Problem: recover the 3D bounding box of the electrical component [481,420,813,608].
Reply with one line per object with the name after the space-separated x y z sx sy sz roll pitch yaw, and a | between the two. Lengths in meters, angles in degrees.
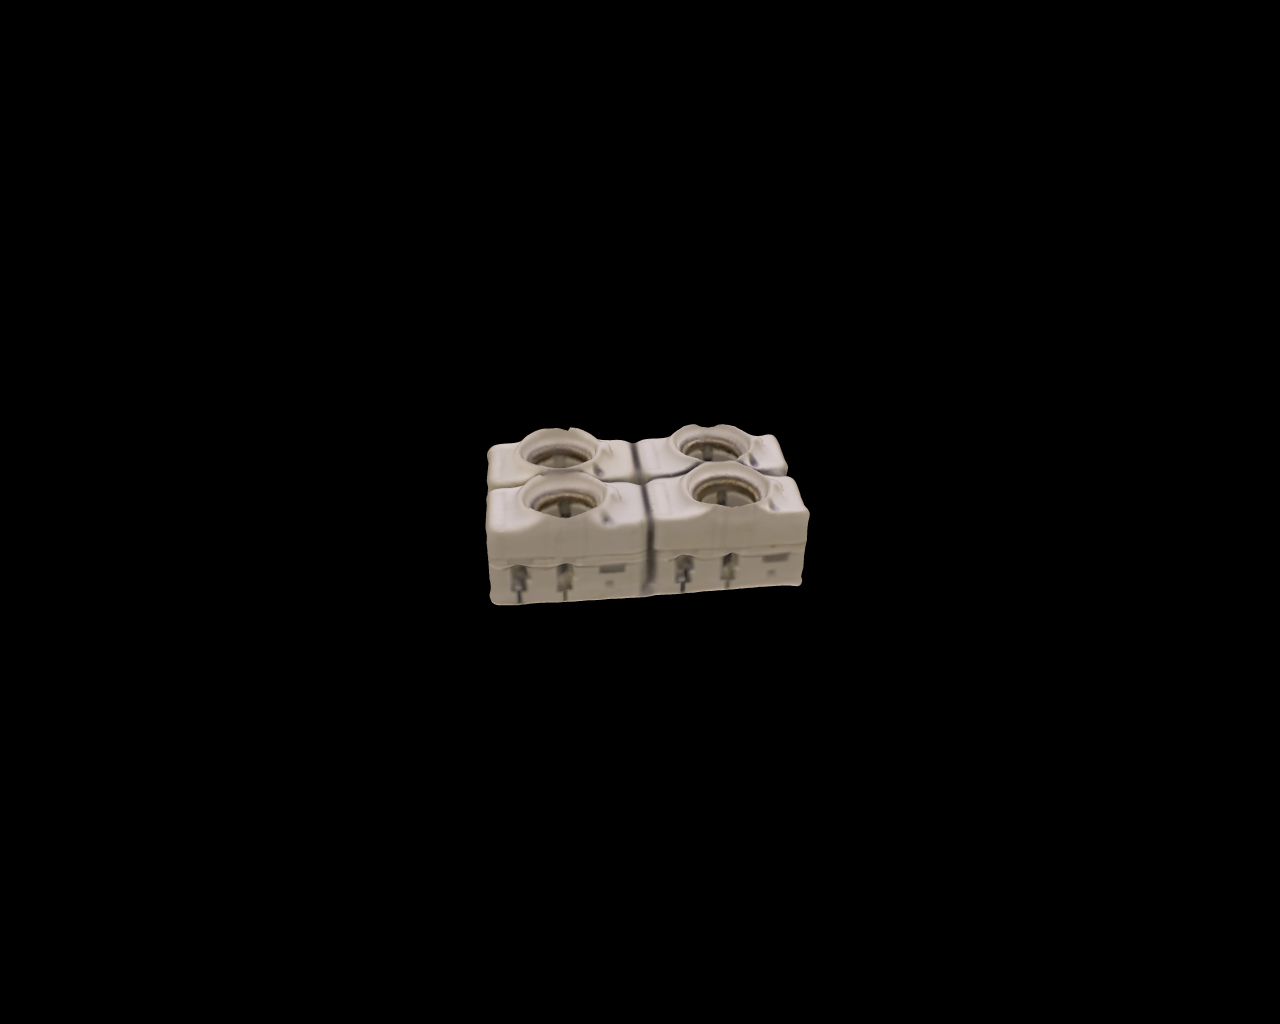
0.001 -0.003 0.650 0.186 0.060 0.105 -3 32 -5 | electrical component
